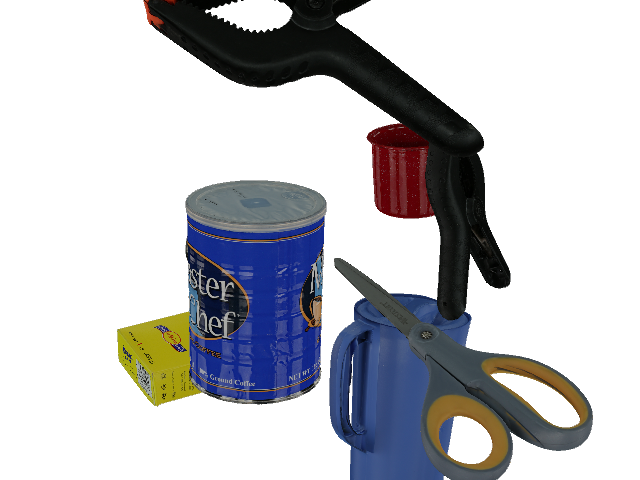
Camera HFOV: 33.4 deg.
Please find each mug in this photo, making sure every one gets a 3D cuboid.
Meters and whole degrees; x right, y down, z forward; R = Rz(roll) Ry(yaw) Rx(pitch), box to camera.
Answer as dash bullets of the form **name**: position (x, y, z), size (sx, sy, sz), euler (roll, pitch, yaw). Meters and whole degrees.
- **mug**: position (0.106, -0.077, 1.144), size (0.117, 0.081, 0.093), euler (-21, 28, -36)

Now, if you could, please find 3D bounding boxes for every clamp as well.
- **clamp**: position (0.120, -0.016, 0.934), size (0.039, 0.171, 0.120), euler (-11, 16, 29)
- **clamp**: position (0.002, -0.122, 0.626), size (0.210, 0.164, 0.036), euler (-2, -23, -2)

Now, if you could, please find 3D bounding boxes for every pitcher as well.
- **pitcher**: position (0.087, 0.191, 1.232), size (0.149, 0.243, 0.145), euler (6, 14, 6)

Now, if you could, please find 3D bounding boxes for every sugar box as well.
- **sugar box**: position (-0.104, 0.104, 1.069), size (0.176, 0.048, 0.093), euler (-16, 33, -27)

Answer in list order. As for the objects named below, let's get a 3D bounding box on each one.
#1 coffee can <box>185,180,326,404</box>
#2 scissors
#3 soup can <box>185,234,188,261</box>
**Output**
- **coffee can**: position (-0.048, 0.036, 0.798), size (0.103, 0.140, 0.103), euler (1, 20, -1)
- **scissors**: position (0.053, 0.070, 0.593), size (0.202, 0.016, 0.096), euler (25, 49, 36)
- **soup can**: position (-0.098, 0.009, 1.254), size (0.102, 0.068, 0.068), euler (13, 4, 20)
